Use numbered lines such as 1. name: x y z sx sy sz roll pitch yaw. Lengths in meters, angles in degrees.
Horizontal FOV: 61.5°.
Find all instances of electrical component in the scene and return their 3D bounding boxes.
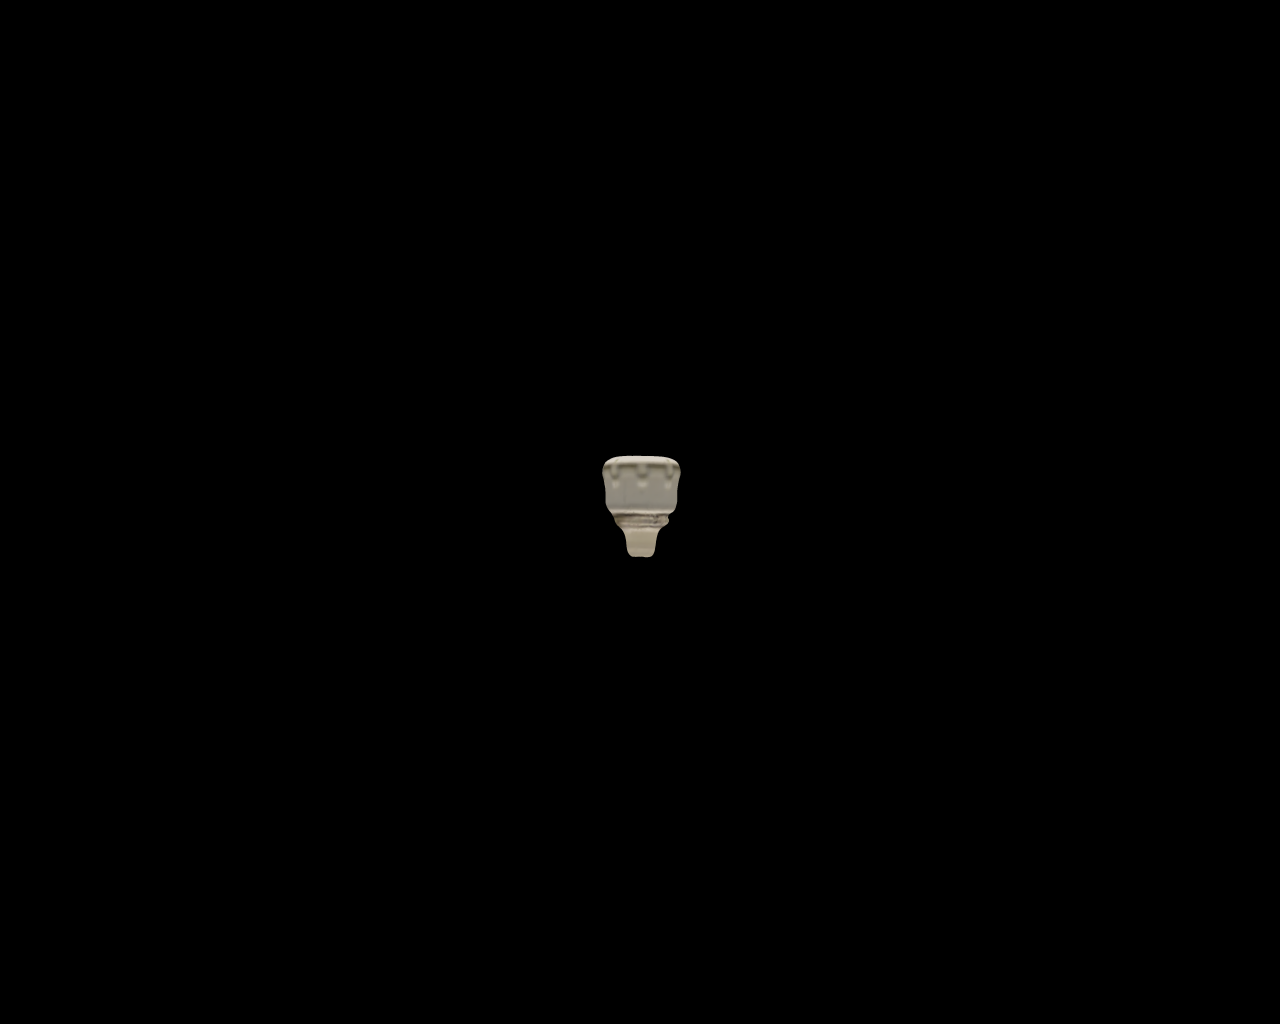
1. electrical component: 0.001 -0.003 0.650 0.048 0.062 0.048 0 -2 0
